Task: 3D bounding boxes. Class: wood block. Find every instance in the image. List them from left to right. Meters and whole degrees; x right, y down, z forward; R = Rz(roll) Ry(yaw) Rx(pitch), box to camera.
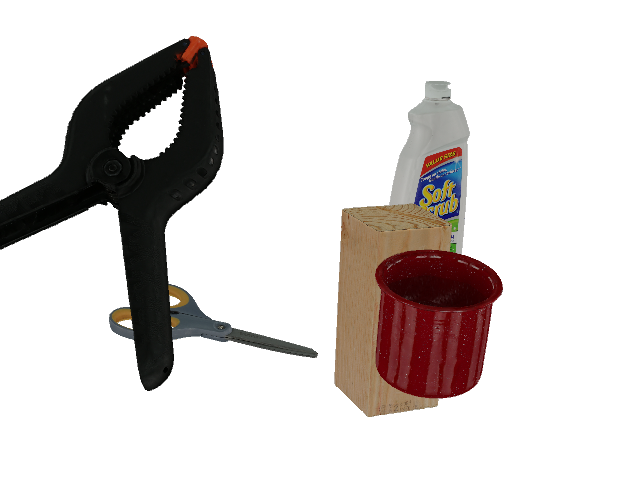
[{"bbox_3d":[0.076,0.073,1.149,0.090,0.206,0.091,-5,18,-23],"label":"wood block"}]

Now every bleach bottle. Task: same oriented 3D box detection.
[{"bbox_3d":[0.127,-0.066,1.292,0.102,0.251,0.068,-4,18,-17],"label":"bleach bottle"}]

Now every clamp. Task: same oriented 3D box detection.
[{"bbox_3d":[-0.110,-0.025,0.613,0.165,0.210,0.036,30,-20,14],"label":"clamp"}]

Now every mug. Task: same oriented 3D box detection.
[{"bbox_3d":[0.078,0.058,0.803,0.093,0.081,0.117,-11,30,-26],"label":"mug"}]

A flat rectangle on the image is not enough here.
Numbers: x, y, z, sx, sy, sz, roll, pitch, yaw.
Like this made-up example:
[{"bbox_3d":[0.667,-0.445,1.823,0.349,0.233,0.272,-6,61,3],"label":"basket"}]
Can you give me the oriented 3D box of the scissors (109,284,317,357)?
[{"bbox_3d":[-0.102,0.077,1.037,0.201,0.016,0.096,4,31,-1],"label":"scissors"}]
